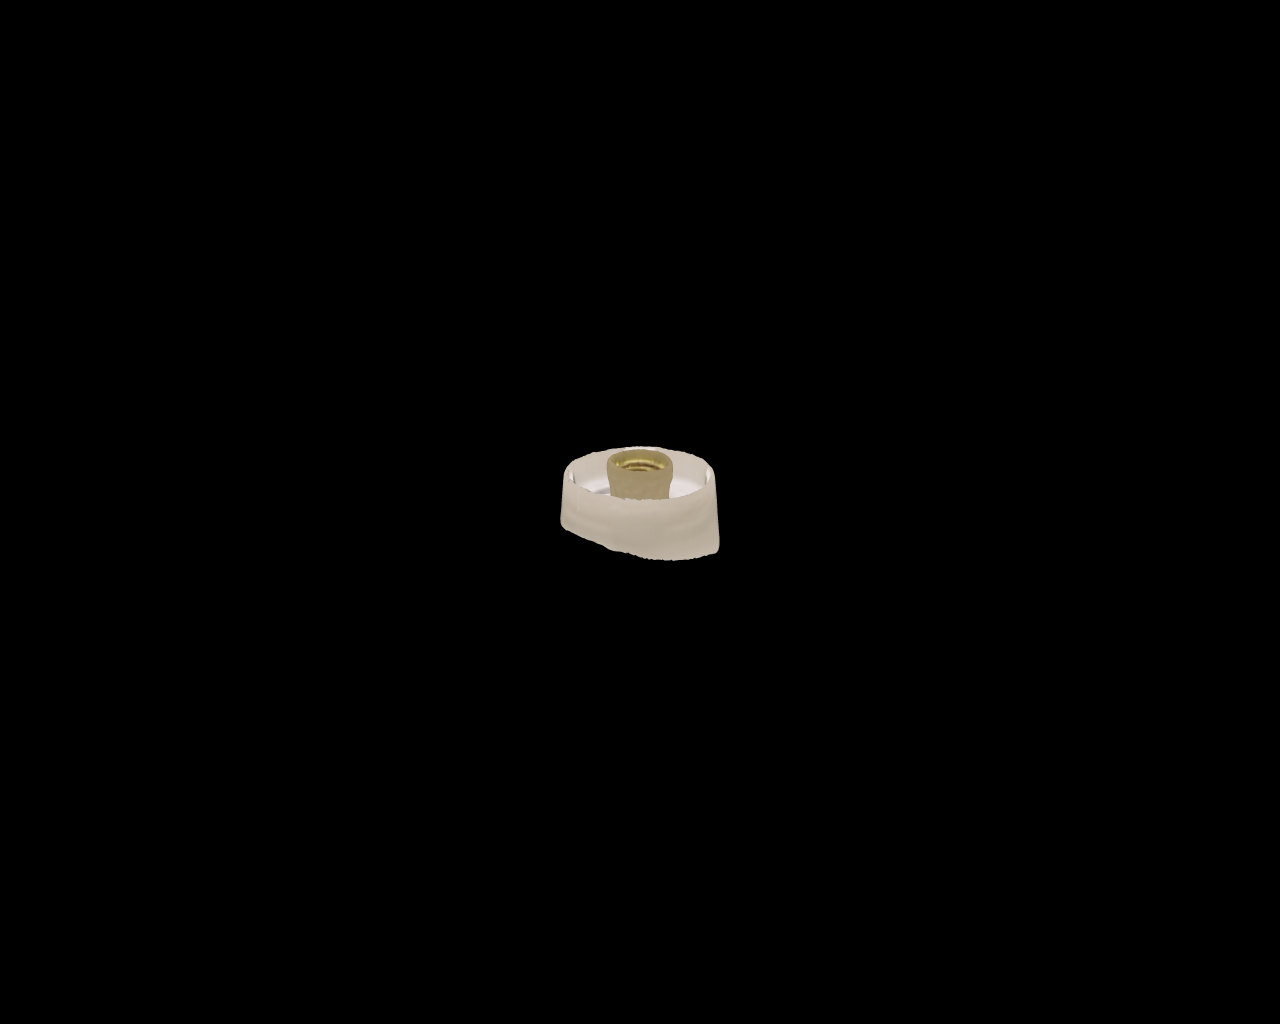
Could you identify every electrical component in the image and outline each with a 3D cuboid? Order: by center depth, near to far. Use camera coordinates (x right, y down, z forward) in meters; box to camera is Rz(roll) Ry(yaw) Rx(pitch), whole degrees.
[{"bbox_3d":[0.001,-0.003,0.650,0.099,0.064,0.099,0,23,0],"label":"electrical component"}]
